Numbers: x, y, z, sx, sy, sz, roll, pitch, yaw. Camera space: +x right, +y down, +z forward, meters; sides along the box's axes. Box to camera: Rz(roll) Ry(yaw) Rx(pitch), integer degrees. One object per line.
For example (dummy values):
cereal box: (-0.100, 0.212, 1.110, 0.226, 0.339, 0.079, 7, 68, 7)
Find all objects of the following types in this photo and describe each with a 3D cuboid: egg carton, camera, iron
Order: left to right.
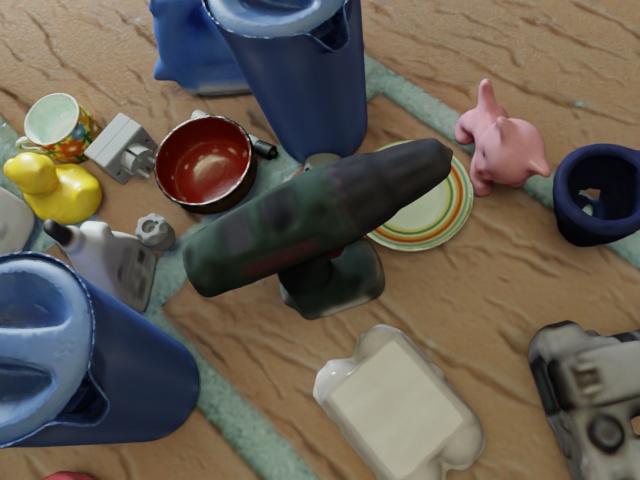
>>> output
iron: (-0.082, -0.260, 0.667, 0.258, 0.141, 0.118, -4, 68, 8)
egg carton: (0.071, 0.155, 0.520, 0.107, 0.069, 0.150, -40, 68, -7)
camera: (0.265, 0.129, 0.482, 0.136, 0.101, 0.143, -15, 67, 3)

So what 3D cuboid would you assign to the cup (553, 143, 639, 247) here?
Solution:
cup: (0.273, -0.040, 0.550, 0.118, 0.095, 0.091, -37, 68, -6)

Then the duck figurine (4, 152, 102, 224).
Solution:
duck figurine: (-0.312, -0.066, 0.659, 0.104, 0.086, 0.077, 16, 72, 15)

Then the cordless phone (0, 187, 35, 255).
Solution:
cordless phone: (-0.407, -0.013, 0.599, 0.094, 0.185, 0.148, 17, 72, 15)

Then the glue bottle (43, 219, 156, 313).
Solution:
glue bottle: (-0.217, 0.017, 0.564, 0.037, 0.173, 0.078, 3, 69, 11)

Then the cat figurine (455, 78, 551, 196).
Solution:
cat figurine: (0.182, -0.102, 0.576, 0.067, 0.118, 0.127, -13, 67, 4)

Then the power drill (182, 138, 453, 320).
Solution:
power drill: (0.005, 0.002, 0.515, 0.229, 0.209, 0.075, -20, 67, 1)

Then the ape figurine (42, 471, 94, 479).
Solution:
ape figurine: (-0.237, 0.251, 0.520, 0.076, 0.092, 0.078, -6, 68, 7)
